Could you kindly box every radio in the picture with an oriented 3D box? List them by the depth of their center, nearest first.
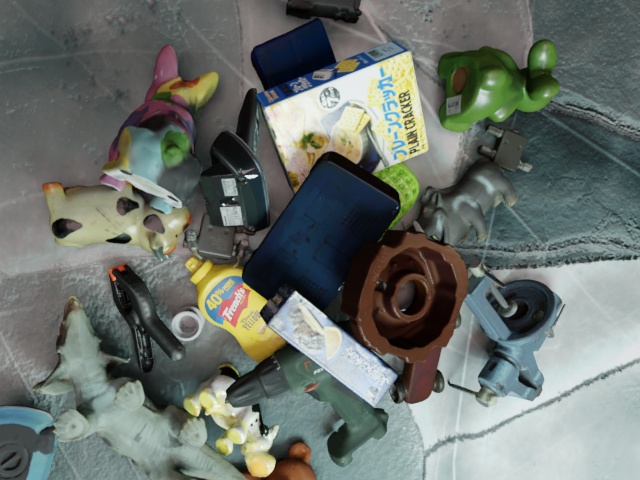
[{"bbox_3d":[-0.002,-0.002,0.759,0.131,0.073,0.229,34,107,-6],"label":"radio"}]

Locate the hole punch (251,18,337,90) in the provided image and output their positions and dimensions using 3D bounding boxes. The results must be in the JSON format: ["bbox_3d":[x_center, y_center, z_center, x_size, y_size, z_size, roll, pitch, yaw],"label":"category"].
[{"bbox_3d":[-0.033,-0.248,0.782,0.142,0.092,0.115,-27,101,-6],"label":"hole punch"}]

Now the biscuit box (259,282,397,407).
[{"bbox_3d":[0.014,0.143,0.732,0.202,0.063,0.059,40,85,-17],"label":"biscuit box"}]

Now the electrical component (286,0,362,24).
[{"bbox_3d":[0.008,-0.395,0.786,0.115,0.058,0.134,1,96,-8],"label":"electrical component"}]

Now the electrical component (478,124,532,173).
[{"bbox_3d":[0.302,-0.145,0.860,0.094,0.021,0.063,21,92,-7],"label":"electrical component"}]

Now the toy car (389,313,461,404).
[{"bbox_3d":[0.158,0.173,0.830,0.089,0.053,0.201,-8,122,-16],"label":"toy car"}]

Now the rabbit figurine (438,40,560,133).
[{"bbox_3d":[0.283,-0.236,0.798,0.170,0.159,0.121,-4,86,-21],"label":"rabbit figurine"}]

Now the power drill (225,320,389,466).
[{"bbox_3d":[-0.001,0.239,0.816,0.232,0.086,0.207,-33,104,-10],"label":"power drill"}]

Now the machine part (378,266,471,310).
[{"bbox_3d":[0.135,0.065,0.802,0.243,0.079,0.079,-6,97,-33],"label":"machine part"}]

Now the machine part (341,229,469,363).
[{"bbox_3d":[0.111,0.072,0.707,0.179,0.056,0.179,-3,97,-27],"label":"machine part"}]

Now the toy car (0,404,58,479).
[{"bbox_3d":[-0.438,0.316,0.781,0.109,0.103,0.161,7,84,-9],"label":"toy car"}]

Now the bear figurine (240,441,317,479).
[{"bbox_3d":[-0.092,0.399,0.818,0.196,0.132,0.120,-22,78,3],"label":"bear figurine"}]

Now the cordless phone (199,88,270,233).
[{"bbox_3d":[-0.110,-0.118,0.784,0.089,0.146,0.184,3,54,2],"label":"cordless phone"}]

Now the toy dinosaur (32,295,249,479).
[{"bbox_3d":[-0.251,0.264,0.769,0.131,0.192,0.404,-47,106,-16],"label":"toy dinosaur"}]

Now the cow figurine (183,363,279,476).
[{"bbox_3d":[-0.120,0.274,0.821,0.068,0.098,0.167,-37,93,33],"label":"cow figurine"}]

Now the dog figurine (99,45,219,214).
[{"bbox_3d":[-0.199,-0.156,0.709,0.108,0.192,0.219,23,74,-25],"label":"dog figurine"}]

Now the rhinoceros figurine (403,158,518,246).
[{"bbox_3d":[0.212,-0.047,0.834,0.190,0.073,0.112,-41,100,-1],"label":"rhinoceros figurine"}]

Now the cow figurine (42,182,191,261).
[{"bbox_3d":[-0.286,-0.027,0.776,0.195,0.085,0.127,-5,90,-8],"label":"cow figurine"}]

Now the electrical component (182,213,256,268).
[{"bbox_3d":[-0.150,0.000,0.799,0.102,0.045,0.078,17,73,-14],"label":"electrical component"}]

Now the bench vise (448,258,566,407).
[{"bbox_3d":[0.276,0.131,0.823,0.223,0.129,0.240,-45,118,-8],"label":"bench vise"}]
